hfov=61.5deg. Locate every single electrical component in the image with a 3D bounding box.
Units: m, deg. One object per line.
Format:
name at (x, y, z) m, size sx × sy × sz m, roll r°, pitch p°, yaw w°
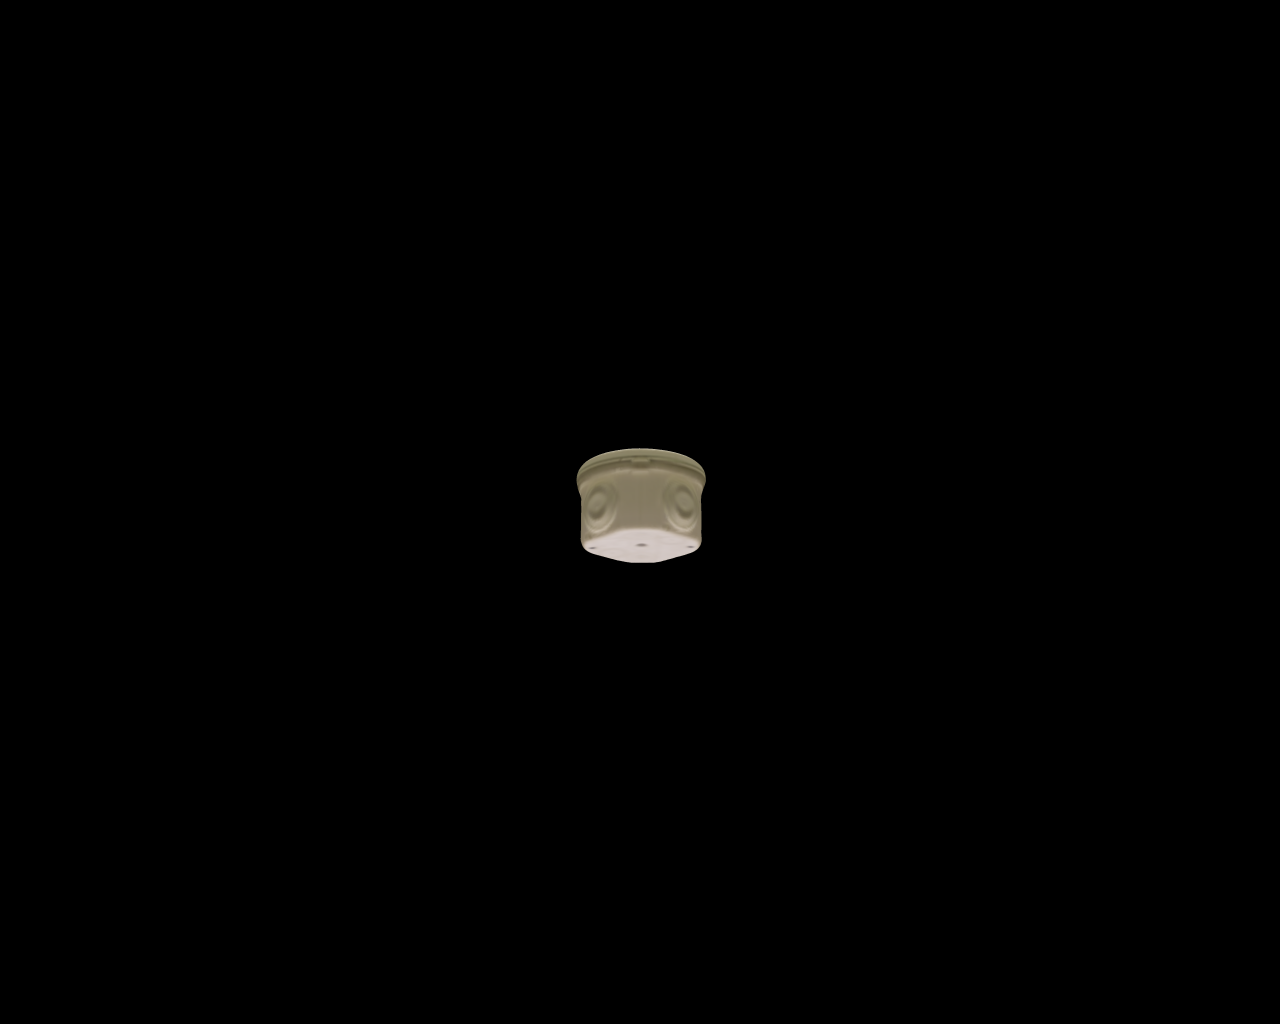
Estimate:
electrical component at (0.001, -0.003, 0.650) m, size 0.080 × 0.051 × 0.080 m, roll 0°, pitch -19°, yaw 0°
